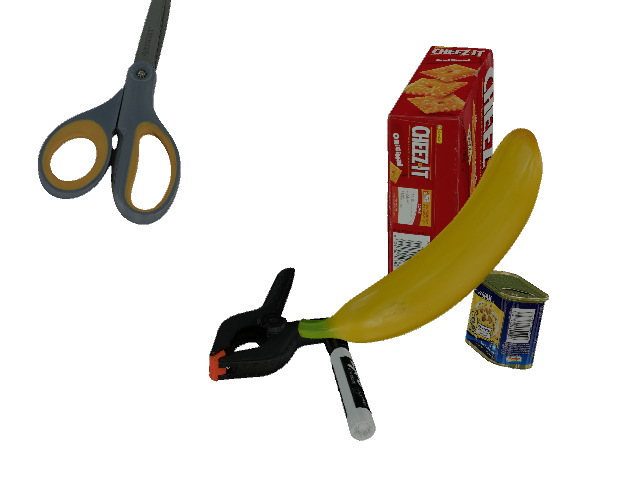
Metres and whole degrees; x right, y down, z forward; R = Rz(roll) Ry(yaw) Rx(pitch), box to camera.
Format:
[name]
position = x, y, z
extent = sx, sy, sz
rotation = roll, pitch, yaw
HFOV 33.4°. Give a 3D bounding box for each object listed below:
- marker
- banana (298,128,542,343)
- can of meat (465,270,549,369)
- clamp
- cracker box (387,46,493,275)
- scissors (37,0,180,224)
[marker]
position = 0.021, 0.106, 0.814
extent = 0.020, 0.020, 0.121
rotation = 0, 30, -11
[banana]
position = 0.076, 0.000, 0.624
extent = 0.197, 0.037, 0.070
rotation = -39, 48, -18
[can of meat]
position = 0.205, 0.088, 1.192
extent = 0.057, 0.084, 0.102
rotation = 4, 14, -17
[clamp]
position = -0.051, 0.085, 1.081
extent = 0.171, 0.039, 0.120
rotation = -20, 38, -32
[cracker box]
position = 0.118, -0.076, 1.011
extent = 0.072, 0.164, 0.213
rotation = 5, 27, 15
[scissors]
position = -0.135, -0.098, 0.692
extent = 0.096, 0.202, 0.016
rotation = -3, -29, -12
